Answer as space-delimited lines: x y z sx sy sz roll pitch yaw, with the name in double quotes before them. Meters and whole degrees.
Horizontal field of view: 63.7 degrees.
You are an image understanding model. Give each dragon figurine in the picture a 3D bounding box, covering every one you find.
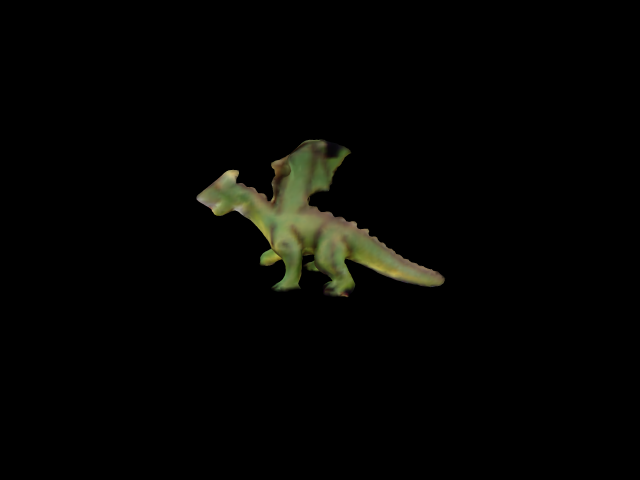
"dragon figurine" 0.003 -0.043 0.850 0.410 0.239 0.124 1 16 5
